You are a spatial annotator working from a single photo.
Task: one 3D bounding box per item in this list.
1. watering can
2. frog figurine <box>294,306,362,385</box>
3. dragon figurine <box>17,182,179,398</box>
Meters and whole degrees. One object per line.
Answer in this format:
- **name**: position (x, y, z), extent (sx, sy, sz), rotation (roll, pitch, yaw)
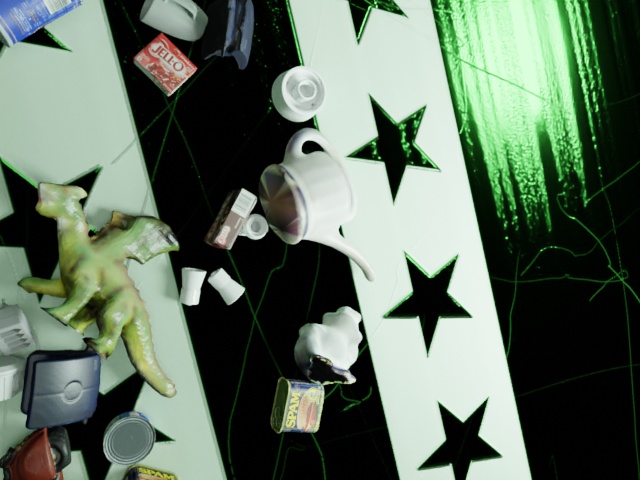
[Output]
- **watering can**: position (0.003, -0.051, 1.021), extent (0.227, 0.103, 0.347), rotation (-22, 94, -44)
- **frog figurine**: position (0.019, 0.206, 1.054), extent (0.137, 0.120, 0.163), rotation (26, 43, -14)
- **dragon figurine**: position (-0.336, 0.065, 0.889), extent (0.405, 0.122, 0.247), rotation (47, 63, -26)
